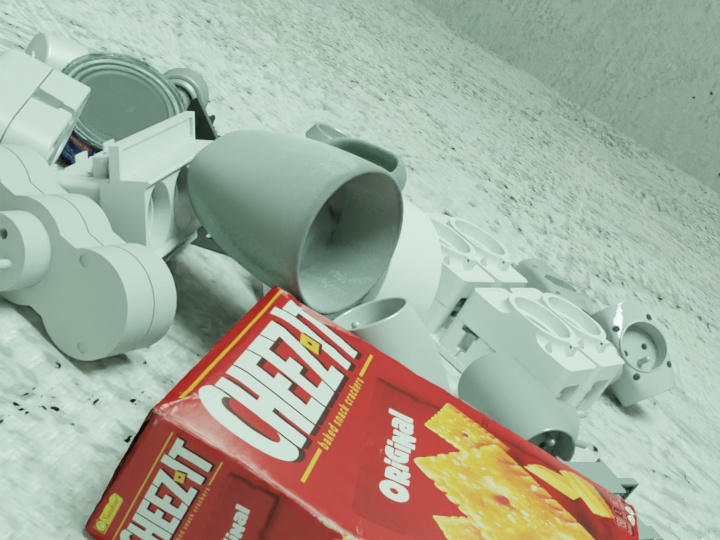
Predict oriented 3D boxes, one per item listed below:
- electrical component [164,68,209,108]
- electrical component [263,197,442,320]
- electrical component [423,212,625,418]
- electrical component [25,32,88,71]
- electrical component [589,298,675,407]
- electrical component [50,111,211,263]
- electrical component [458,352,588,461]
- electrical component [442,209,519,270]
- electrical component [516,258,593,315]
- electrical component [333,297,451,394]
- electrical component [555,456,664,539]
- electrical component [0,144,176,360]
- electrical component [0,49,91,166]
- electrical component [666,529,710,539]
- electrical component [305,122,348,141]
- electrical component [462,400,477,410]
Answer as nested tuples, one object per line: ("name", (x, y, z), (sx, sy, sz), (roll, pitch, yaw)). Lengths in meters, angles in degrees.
("electrical component", (-0.144, -0.133, 0.844), (0.043, 0.043, 0.062), (29, 21, -8))
("electrical component", (0.000, 0.000, 0.648), (0.060, 0.108, 0.108), (22, 21, -43))
("electrical component", (0.093, 0.028, 0.785), (0.186, 0.060, 0.105), (42, 22, 27))
("electrical component", (-0.206, -0.142, 0.775), (0.078, 0.040, 0.040), (14, 26, -42))
("electrical component", (0.199, 0.070, 0.850), (0.079, 0.044, 0.077), (-17, 79, -21))
("electrical component", (-0.126, -0.042, 0.605), (0.063, 0.078, 0.121), (4, 17, 9))
("electrical component", (0.109, 0.095, 0.671), (0.079, 0.043, 0.077), (20, 22, -32))
("electrical component", (0.085, -0.011, 0.898), (0.081, 0.042, 0.064), (40, 22, 23))
("electrical component", (0.172, 0.033, 0.919), (0.079, 0.043, 0.077), (19, 23, -33))
("electrical component", (0.005, 0.058, 0.575), (0.043, 0.077, 0.079), (-29, 17, -36))
("electrical component", (0.128, 0.140, 0.593), (0.081, 0.042, 0.063), (11, 30, -45))
("electrical component", (-0.158, -0.010, 0.504), (0.138, 0.052, 0.074), (38, 20, 18))
("electrical component", (-0.197, -0.081, 0.603), (0.059, 0.053, 0.095), (28, 28, -13))
("electrical component", (0.181, 0.189, 0.520), (0.121, 0.063, 0.079), (41, 21, 24))
("electrical component", (-0.032, -0.087, 0.883), (0.066, 0.055, 0.048), (26, 20, -17))
("electrical component", (0.063, 0.100, 0.596), (0.046, 0.040, 0.040), (34, 18, -10))
